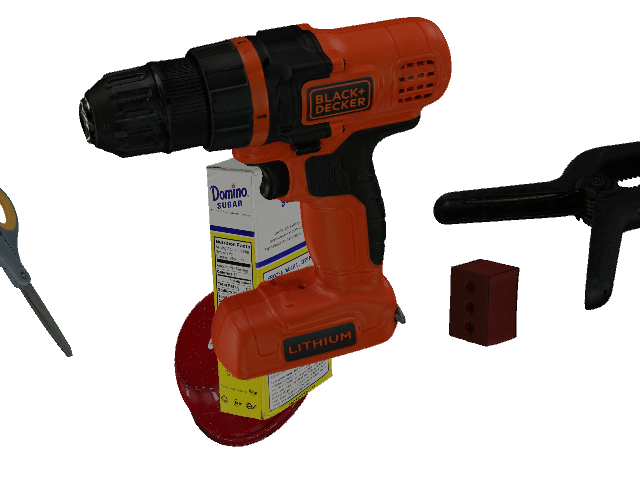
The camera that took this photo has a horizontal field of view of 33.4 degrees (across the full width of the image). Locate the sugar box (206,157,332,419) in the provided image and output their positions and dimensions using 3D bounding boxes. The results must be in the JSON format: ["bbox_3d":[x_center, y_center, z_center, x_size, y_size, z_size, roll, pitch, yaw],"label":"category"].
[{"bbox_3d":[-0.033,0.026,0.740,0.048,0.176,0.093,6,17,31],"label":"sugar box"}]

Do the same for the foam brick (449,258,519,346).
[{"bbox_3d":[0.169,0.064,1.108,0.051,0.078,0.053,-14,19,-42],"label":"foam brick"}]

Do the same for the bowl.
[{"bbox_3d":[-0.076,0.095,0.934,0.162,0.162,0.055,0,-23,42],"label":"bowl"}]

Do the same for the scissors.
[{"bbox_3d":[-0.307,0.021,1.098,0.016,0.201,0.096,-26,26,25],"label":"scissors"}]

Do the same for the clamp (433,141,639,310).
[{"bbox_3d":[0.216,-0.024,0.820,0.209,0.036,0.165,-22,40,-22],"label":"clamp"}]

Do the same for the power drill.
[{"bbox_3d":[-0.023,-0.018,0.550,0.184,0.188,0.057,-12,38,-17],"label":"power drill"}]
